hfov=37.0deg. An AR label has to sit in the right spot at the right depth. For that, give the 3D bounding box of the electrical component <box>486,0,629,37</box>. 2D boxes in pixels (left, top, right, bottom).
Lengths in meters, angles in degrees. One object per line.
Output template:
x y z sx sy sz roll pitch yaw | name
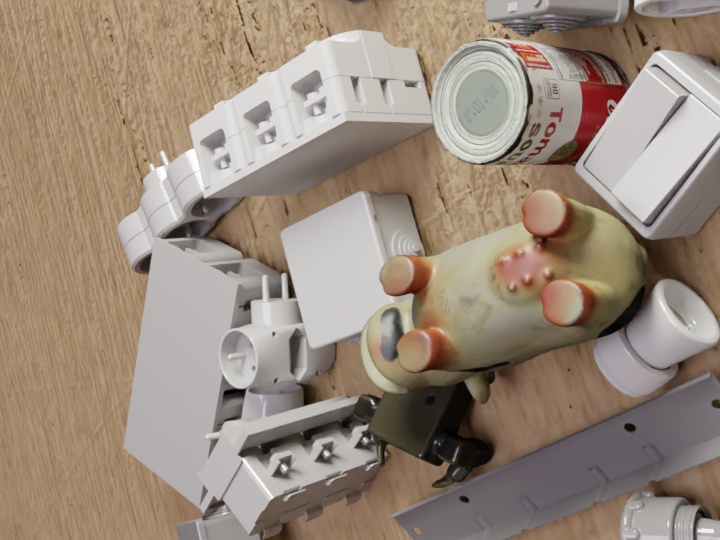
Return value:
0.108 -0.180 0.594 0.100 0.048 0.099 -151 62 -72 | electrical component

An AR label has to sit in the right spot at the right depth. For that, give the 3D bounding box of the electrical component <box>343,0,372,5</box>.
-0.006 -0.234 0.727 0.077 0.043 0.079 53 126 26 | electrical component

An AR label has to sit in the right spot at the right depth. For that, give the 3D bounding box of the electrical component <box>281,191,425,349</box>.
0.000 0.000 0.742 0.100 0.048 0.099 -23 78 43 | electrical component

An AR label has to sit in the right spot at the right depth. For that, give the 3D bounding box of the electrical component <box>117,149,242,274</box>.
-0.155 -0.062 0.882 0.138 0.052 0.073 -40 67 39 | electrical component

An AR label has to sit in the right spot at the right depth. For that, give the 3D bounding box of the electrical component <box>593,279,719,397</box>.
0.162 0.038 0.593 0.055 0.045 0.045 -49 62 36 | electrical component

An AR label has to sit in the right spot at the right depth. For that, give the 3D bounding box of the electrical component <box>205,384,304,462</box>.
-0.079 0.129 0.806 0.043 0.079 0.077 7 100 59 | electrical component

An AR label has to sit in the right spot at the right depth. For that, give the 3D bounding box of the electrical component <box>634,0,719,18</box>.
0.170 -0.161 0.558 0.055 0.055 0.047 -2 90 44 | electrical component

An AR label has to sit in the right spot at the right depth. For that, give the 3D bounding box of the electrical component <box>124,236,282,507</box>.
-0.122 0.077 0.860 0.105 0.060 0.186 26 112 39 | electrical component

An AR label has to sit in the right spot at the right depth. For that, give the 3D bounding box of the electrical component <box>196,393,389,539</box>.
-0.042 0.135 0.747 0.063 0.121 0.078 47 124 27 | electrical component

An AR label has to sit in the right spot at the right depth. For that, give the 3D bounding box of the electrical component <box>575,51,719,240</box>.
0.162 -0.060 0.571 0.061 0.061 0.096 50 125 28 | electrical component

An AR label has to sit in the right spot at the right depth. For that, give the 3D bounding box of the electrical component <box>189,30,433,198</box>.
-0.036 -0.103 0.737 0.150 0.089 0.061 -22 79 43 | electrical component

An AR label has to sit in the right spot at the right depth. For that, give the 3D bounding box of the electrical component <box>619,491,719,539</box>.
0.178 0.146 0.591 0.062 0.048 0.048 -8 89 37 | electrical component

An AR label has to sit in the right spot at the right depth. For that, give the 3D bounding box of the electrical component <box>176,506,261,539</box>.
-0.105 0.236 0.851 0.100 0.048 0.099 143 114 -65 | electrical component

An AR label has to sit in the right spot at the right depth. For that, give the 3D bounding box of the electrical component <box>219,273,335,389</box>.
-0.061 0.042 0.785 0.043 0.077 0.079 1 95 44 | electrical component
